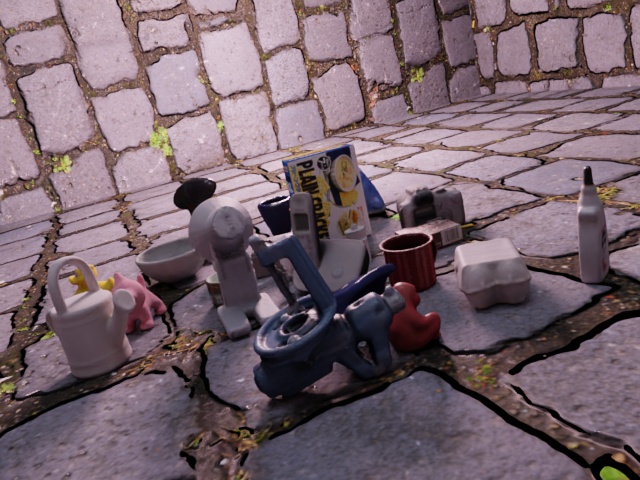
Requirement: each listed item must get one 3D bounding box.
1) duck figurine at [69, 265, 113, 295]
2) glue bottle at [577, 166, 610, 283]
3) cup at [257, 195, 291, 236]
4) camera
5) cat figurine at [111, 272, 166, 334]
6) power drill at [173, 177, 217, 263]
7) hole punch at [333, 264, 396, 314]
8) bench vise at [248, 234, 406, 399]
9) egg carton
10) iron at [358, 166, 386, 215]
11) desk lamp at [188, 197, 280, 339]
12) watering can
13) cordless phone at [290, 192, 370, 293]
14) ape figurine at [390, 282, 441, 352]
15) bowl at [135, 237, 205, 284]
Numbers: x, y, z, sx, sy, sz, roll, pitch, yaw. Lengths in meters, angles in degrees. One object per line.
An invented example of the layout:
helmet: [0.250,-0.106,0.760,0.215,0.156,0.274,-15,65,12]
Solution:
duck figurine: [-0.516,0.096,1.295,0.104,0.086,0.077,-12,17,2]
glue bottle: [0.406,-0.027,0.859,0.037,0.173,0.078,-2,20,33]
cup: [-0.099,-0.063,1.483,0.091,0.095,0.118,4,24,44]
camera: [0.234,-0.082,1.289,0.143,0.101,0.136,-15,17,-7]
cat figurine: [-0.350,0.108,1.077,0.067,0.118,0.128,-11,17,6]
power drill: [-0.284,-0.054,1.397,0.076,0.208,0.228,-23,20,-30]
hole punch: [0.060,0.086,0.892,0.109,0.091,0.100,-27,22,-39]
bench vise: [-0.004,0.079,0.739,0.208,0.220,0.121,-21,19,-24]
egg carton: [0.266,0.049,0.899,0.107,0.069,0.150,-10,17,9]
iron: [0.094,-0.144,1.522,0.118,0.141,0.258,-13,17,-1]
desk lamp: [-0.151,0.033,1.008,0.118,0.214,0.202,-18,18,-16]
watering can: [-0.379,0.117,0.939,0.173,0.194,0.101,-13,17,0]
cordless phone: [0.009,0.004,1.033,0.147,0.185,0.094,-2,20,32]
ape figurine: [0.123,0.102,0.795,0.076,0.092,0.077,-21,19,-25]
bowl: [-0.331,0.054,1.313,0.167,0.075,0.167,-12,17,4]
